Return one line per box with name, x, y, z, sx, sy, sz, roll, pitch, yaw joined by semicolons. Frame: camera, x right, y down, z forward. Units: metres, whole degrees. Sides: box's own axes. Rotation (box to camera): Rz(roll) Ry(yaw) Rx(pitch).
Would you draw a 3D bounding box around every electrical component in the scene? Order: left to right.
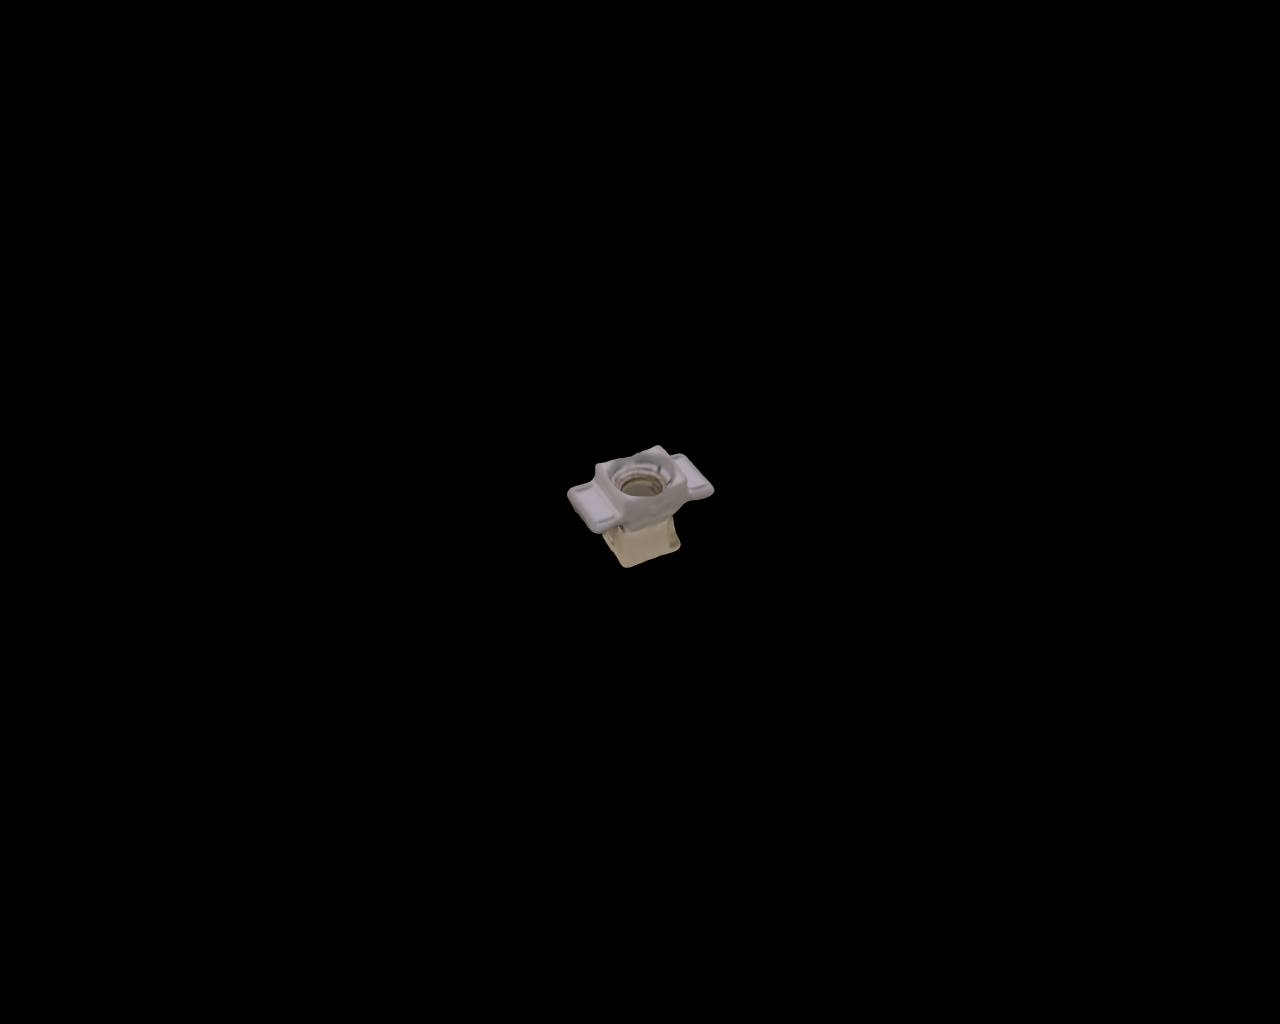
electrical component;0.001;-0.003;0.650;0.081;0.063;0.042;-18;44;-19
